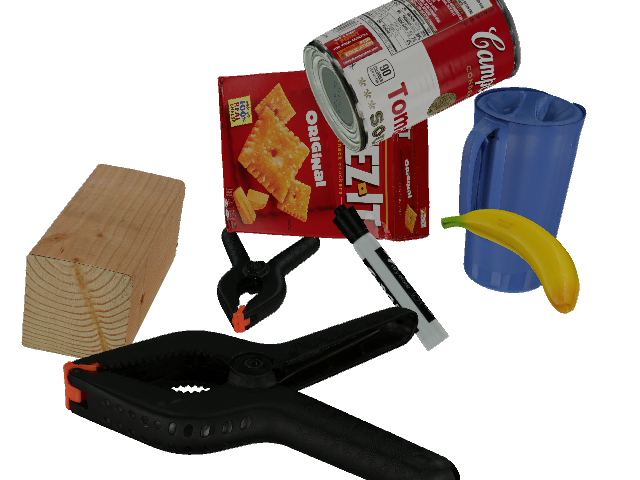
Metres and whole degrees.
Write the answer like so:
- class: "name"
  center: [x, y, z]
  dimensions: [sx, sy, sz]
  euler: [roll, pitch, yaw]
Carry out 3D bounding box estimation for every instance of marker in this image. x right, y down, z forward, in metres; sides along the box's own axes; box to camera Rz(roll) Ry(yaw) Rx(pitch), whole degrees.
- class: "marker"
  center: [0.048, 0.024, 0.758]
  dimensions: [0.020, 0.121, 0.020]
  euler: [-35, -9, -6]

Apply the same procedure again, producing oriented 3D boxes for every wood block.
- class: "wood block"
  center: [-0.191, 0.015, 0.970]
  dimensions: [0.090, 0.091, 0.206]
  euler: [12, 25, 0]

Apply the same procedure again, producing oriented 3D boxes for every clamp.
- class: "clamp"
  center: [-0.063, 0.039, 1.237]
  dimensions: [0.120, 0.039, 0.171]
  euler: [-5, 41, 8]
- class: "clamp"
  center: [-0.032, 0.077, 0.588]
  dimensions: [0.210, 0.036, 0.164]
  euler: [5, 25, 2]

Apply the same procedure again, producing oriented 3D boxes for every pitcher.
- class: "pitcher"
  center: [0.237, -0.058, 1.326]
  dimensions: [0.149, 0.243, 0.145]
  euler: [3, 27, 0]

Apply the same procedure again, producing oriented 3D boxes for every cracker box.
- class: "cracker box"
  center: [-0.001, -0.086, 1.053]
  dimensions: [0.214, 0.164, 0.071]
  euler: [3, 9, 38]

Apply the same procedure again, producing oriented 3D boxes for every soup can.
- class: "soup can"
  center: [0.050, -0.100, 0.594]
  dimensions: [0.102, 0.068, 0.068]
  euler: [-27, 6, -11]

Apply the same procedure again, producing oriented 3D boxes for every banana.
- class: "banana"
  center: [0.204, 0.012, 1.068]
  dimensions: [0.069, 0.037, 0.198]
  euler: [-34, 37, -13]
